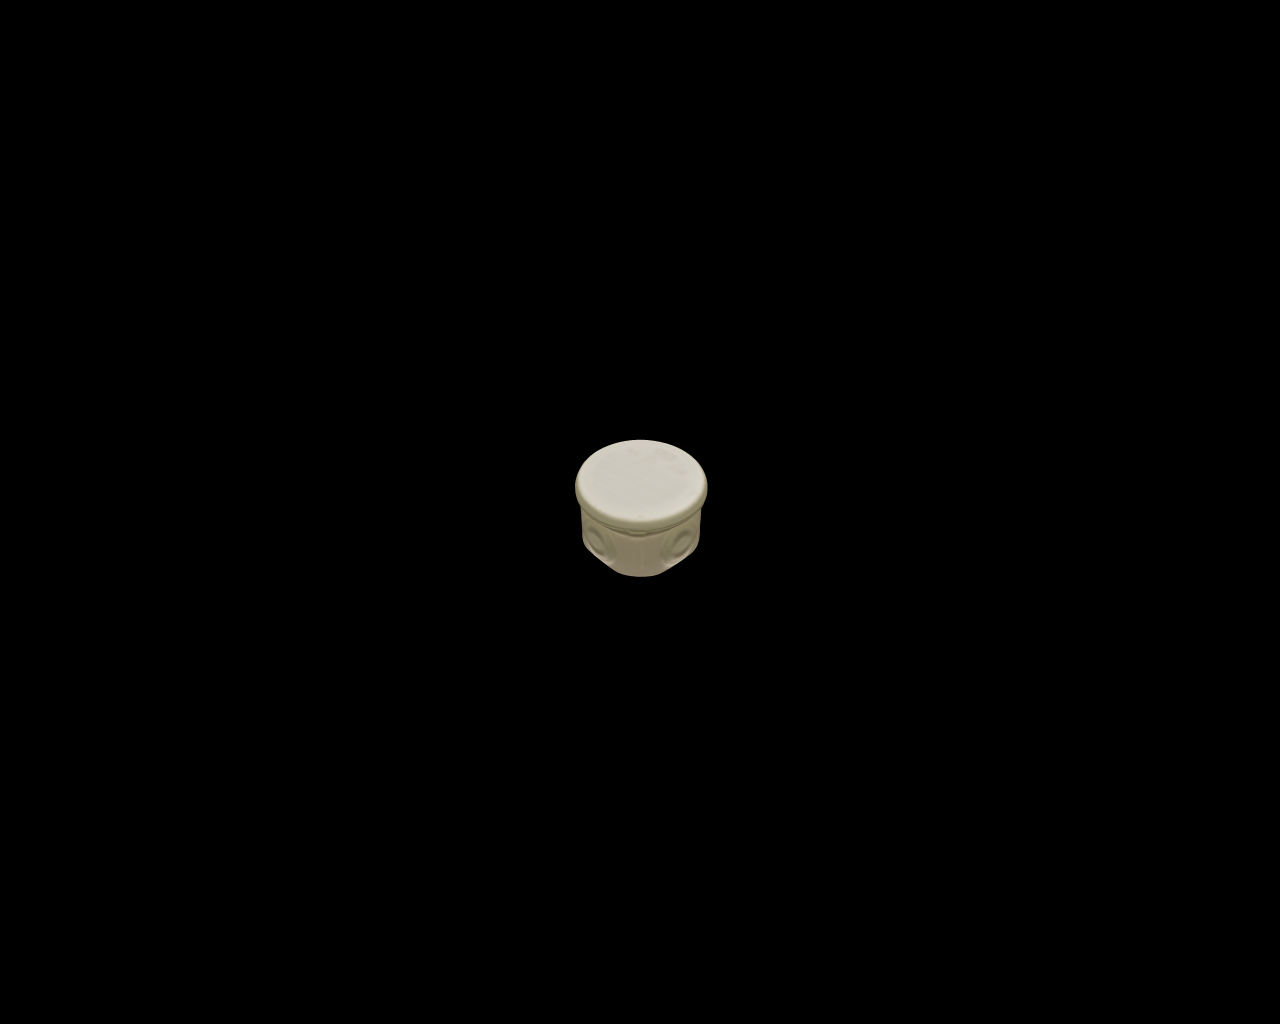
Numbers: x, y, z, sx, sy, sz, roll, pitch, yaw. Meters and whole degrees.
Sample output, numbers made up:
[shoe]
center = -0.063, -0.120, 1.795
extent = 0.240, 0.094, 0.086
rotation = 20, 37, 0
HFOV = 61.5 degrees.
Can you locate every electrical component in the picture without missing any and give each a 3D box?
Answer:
[electrical component]
center = 0.001, -0.003, 0.650
extent = 0.080, 0.050, 0.080
rotation = 0, 42, 0
